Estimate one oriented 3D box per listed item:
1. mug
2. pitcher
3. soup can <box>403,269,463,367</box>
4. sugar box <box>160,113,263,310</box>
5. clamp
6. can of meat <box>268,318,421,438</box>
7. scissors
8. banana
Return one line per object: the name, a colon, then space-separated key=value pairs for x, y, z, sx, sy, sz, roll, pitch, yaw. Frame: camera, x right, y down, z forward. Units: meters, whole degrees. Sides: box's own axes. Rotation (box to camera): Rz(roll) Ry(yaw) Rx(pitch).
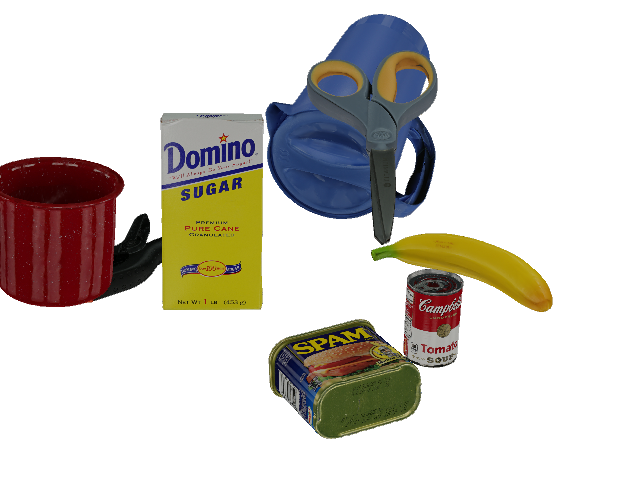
mug: x=-0.198 y=-0.004 z=0.750 sx=0.117 sy=0.081 sz=0.093 roll=-7 pitch=27 yaw=-28
pitcher: x=0.050 y=-0.137 z=1.153 sx=0.145 sy=0.149 sz=0.242 roll=1 pitch=38 yaw=21
soup can: x=0.136 y=0.094 z=1.297 sx=0.068 sy=0.102 sz=0.068 roll=1 pitch=24 yaw=-1
sugar box: x=-0.098 y=-0.026 z=0.969 sx=0.093 sy=0.176 sz=0.048 roll=-1 pitch=15 yaw=-5
clamp: x=-0.196 y=0.016 z=1.190 sx=0.120 sy=0.039 sz=0.171 roll=-4 pitch=28 yaw=30
can of meat: x=0.021 y=0.114 z=0.876 sx=0.102 sy=0.057 sz=0.084 roll=-12 pitch=25 yaw=-24
scissors: x=0.021 y=-0.067 z=0.666 sx=0.096 sy=0.016 sz=0.201 roll=9 pitch=40 yaw=15
banana: x=0.146 y=0.027 z=1.029 sx=0.198 sy=0.037 sz=0.069 roll=15 pitch=43 yaw=38
